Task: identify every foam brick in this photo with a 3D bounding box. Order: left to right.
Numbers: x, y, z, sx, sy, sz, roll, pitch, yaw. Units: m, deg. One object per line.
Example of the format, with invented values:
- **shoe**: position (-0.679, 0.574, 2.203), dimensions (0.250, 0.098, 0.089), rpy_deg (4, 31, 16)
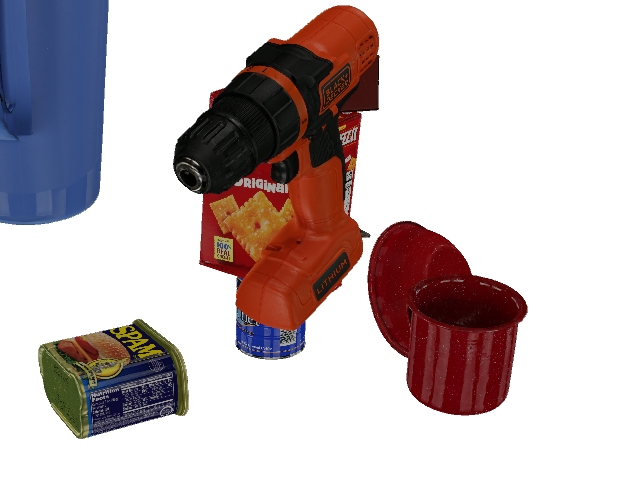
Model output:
- **foam brick**: position (0.008, -0.144, 0.966), dimensions (0.078, 0.051, 0.053), rpy_deg (-7, 19, -23)

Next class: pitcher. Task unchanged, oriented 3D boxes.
- **pitcher**: position (-0.219, -0.134, 0.777), dimensions (0.145, 0.243, 0.148), rpy_deg (27, 34, 36)

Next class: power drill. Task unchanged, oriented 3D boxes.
- **power drill**: position (-0.022, -0.034, 0.676), dimensions (0.057, 0.188, 0.184), rpy_deg (24, 47, 24)

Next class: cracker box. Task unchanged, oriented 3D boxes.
- **cracker box**: position (-0.050, -0.054, 1.213), dimensions (0.164, 0.214, 0.072), rpy_deg (17, 26, 24)

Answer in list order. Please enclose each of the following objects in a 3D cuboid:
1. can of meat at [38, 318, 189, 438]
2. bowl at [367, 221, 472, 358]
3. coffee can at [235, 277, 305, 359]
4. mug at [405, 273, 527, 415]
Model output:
- **can of meat**: position (-0.161, 0.105, 0.820), dimensions (0.083, 0.057, 0.102), rpy_deg (-12, 20, -30)
- **bowl**: position (0.126, 0.054, 1.210), dimensions (0.055, 0.162, 0.161), rpy_deg (-11, -8, 42)
- **coffee can**: position (-0.070, 0.084, 1.522), dimensions (0.103, 0.140, 0.103), rpy_deg (2, 22, -1)
- **mug**: position (0.104, 0.078, 0.844), dimensions (0.093, 0.081, 0.117), rpy_deg (-13, 29, -30)
